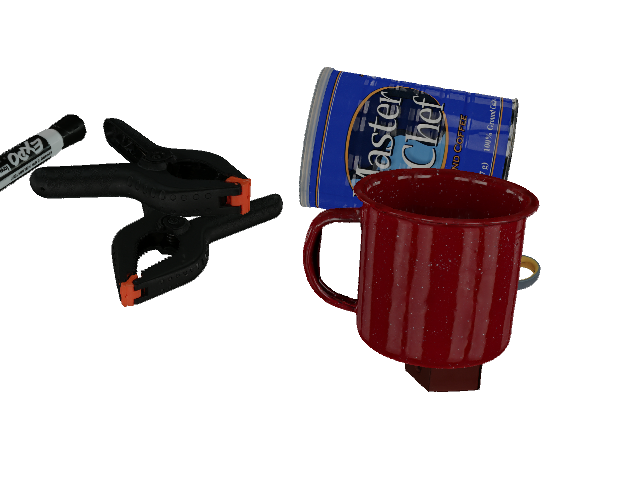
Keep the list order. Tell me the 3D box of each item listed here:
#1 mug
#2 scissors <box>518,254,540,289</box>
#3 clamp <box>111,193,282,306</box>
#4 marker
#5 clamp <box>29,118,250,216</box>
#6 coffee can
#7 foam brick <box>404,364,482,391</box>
[{"bbox_3d":[0.049,0.013,0.550,0.117,0.081,0.093,4,19,1],"label":"mug"},{"bbox_3d":[0.143,0.033,1.125,0.201,0.016,0.096,-8,40,-30],"label":"scissors"},{"bbox_3d":[-0.154,-0.011,1.062,0.165,0.036,0.209,20,40,17],"label":"clamp"},{"bbox_3d":[-0.182,-0.049,0.650,0.020,0.020,0.121,0,26,27],"label":"marker"},{"bbox_3d":[-0.140,-0.049,0.847,0.172,0.039,0.120,17,41,27],"label":"clamp"},{"bbox_3d":[0.063,-0.063,0.769,0.140,0.103,0.103,10,1,5],"label":"coffee can"},{"bbox_3d":[0.110,0.087,0.934,0.051,0.078,0.053,-2,18,-21],"label":"foam brick"}]
